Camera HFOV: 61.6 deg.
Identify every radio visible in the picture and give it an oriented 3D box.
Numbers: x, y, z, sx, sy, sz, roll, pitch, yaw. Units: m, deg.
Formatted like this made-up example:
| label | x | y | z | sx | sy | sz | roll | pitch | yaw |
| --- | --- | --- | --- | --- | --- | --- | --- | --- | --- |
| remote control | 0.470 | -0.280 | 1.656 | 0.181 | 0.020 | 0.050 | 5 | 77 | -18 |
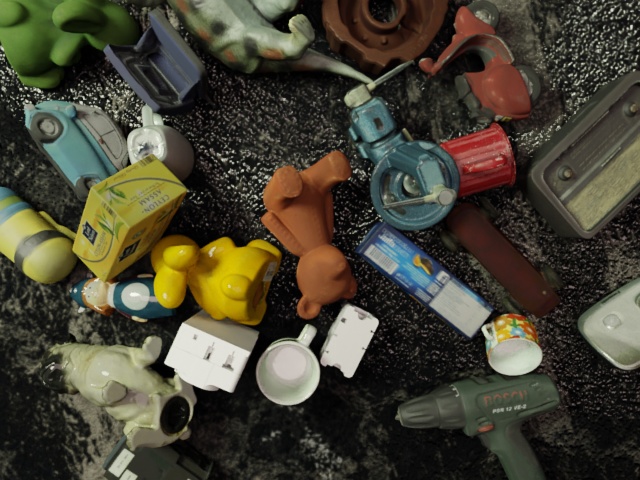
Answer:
| label | x | y | z | sx | sy | sz | roll | pitch | yaw |
| --- | --- | --- | --- | --- | --- | --- | --- | --- | --- |
| radio | 0.404 | -0.121 | 0.771 | 0.229 | 0.073 | 0.131 | -44 | 92 | -2 |

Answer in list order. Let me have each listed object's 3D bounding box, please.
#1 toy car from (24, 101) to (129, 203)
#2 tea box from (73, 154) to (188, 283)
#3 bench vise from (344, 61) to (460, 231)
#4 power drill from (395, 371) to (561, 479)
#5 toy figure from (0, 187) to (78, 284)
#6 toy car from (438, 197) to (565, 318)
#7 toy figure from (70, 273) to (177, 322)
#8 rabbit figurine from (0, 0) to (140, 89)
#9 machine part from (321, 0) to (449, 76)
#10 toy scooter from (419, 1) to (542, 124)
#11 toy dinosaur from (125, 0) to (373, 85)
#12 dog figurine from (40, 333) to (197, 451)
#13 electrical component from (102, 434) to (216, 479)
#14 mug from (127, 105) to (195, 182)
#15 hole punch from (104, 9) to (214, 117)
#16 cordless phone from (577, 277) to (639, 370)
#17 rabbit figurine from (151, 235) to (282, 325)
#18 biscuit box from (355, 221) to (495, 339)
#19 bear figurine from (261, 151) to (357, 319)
| label | x | y | z | sx | sy | sz | roll | pitch | yaw |
| --- | --- | --- | --- | --- | --- | --- | --- | --- | --- |
| toy car | -0.318 | -0.128 | 0.734 | 0.103 | 0.109 | 0.161 | -41 | 101 | -19 |
| tea box | -0.248 | -0.024 | 0.691 | 0.068 | 0.169 | 0.098 | 47 | 51 | -2 |
| bench vise | 0.111 | -0.100 | 0.687 | 0.129 | 0.241 | 0.223 | -20 | 108 | -1 |
| power drill | 0.243 | 0.297 | 0.769 | 0.232 | 0.086 | 0.207 | -18 | 83 | -5 |
| toy figure | -0.415 | -0.011 | 0.734 | 0.180 | 0.089 | 0.082 | 43 | 96 | -4 |
| toy car | 0.262 | 0.027 | 0.776 | 0.202 | 0.053 | 0.089 | 45 | 104 | -3 |
| toy figure | -0.280 | 0.077 | 0.757 | 0.155 | 0.057 | 0.064 | 5 | 52 | -1 |
| rabbit figurine | -0.333 | -0.295 | 0.720 | 0.170 | 0.159 | 0.121 | -10 | 81 | -17 |
| machine part | 0.090 | -0.327 | 0.770 | 0.179 | 0.056 | 0.179 | 0 | 90 | -3 |
| toy scooter | 0.219 | -0.236 | 0.760 | 0.135 | 0.075 | 0.184 | -28 | 89 | -10 |
| toy dinosaur | -0.126 | -0.308 | 0.728 | 0.404 | 0.192 | 0.131 | 46 | 52 | -15 |
| dog figurine | -0.278 | 0.207 | 0.736 | 0.191 | 0.121 | 0.172 | -6 | 113 | 37 |
| electrical component | -0.234 | 0.329 | 0.756 | 0.134 | 0.058 | 0.115 | 38 | 87 | -2 |
| mug | -0.221 | -0.130 | 0.732 | 0.081 | 0.107 | 0.109 | -4 | 92 | -4 |
| hole punch | -0.216 | -0.226 | 0.727 | 0.092 | 0.116 | 0.142 | -43 | 94 | -8 |
| cordless phone | 0.457 | 0.124 | 0.718 | 0.147 | 0.184 | 0.088 | -32 | 96 | -2 |
| rabbit figurine | -0.160 | 0.047 | 0.727 | 0.173 | 0.162 | 0.121 | 23 | 102 | 15 |
| biscuit box | 0.146 | 0.055 | 0.767 | 0.203 | 0.063 | 0.059 | 38 | 89 | -1 |
| bear figurine | -0.003 | -0.001 | 0.731 | 0.120 | 0.132 | 0.196 | -18 | 84 | -31 |
